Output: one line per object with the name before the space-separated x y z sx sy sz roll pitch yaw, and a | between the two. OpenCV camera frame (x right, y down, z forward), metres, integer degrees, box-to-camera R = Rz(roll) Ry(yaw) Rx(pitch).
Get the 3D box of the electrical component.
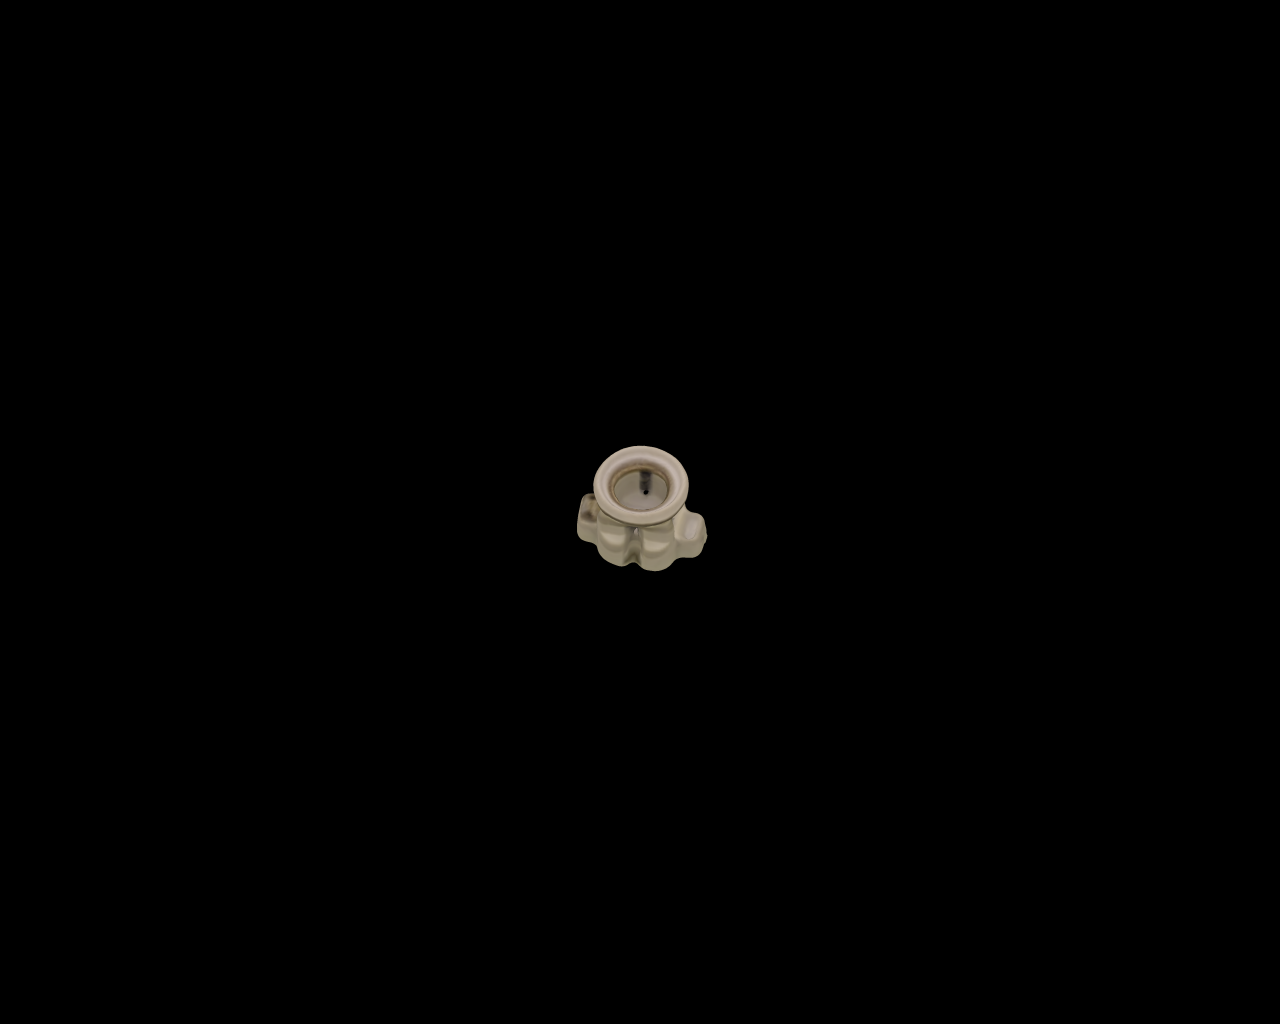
electrical component | 0.001 -0.003 0.650 0.078 0.058 0.056 10 -36 8
